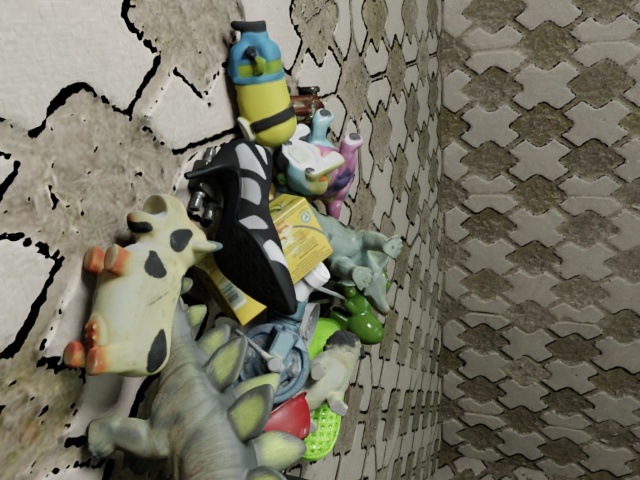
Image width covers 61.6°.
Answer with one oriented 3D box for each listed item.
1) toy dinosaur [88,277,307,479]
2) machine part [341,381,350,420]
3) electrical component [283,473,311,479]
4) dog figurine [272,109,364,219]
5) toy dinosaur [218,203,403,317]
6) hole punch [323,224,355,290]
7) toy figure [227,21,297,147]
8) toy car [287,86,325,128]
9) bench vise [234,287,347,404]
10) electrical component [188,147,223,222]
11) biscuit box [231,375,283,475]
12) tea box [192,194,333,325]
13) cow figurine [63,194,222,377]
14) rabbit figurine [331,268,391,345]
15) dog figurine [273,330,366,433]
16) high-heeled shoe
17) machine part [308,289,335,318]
[{"bbox_3d":[-0.131,0.203,0.580,0.105,0.199,0.471,65,1,-70],"label":"toy dinosaur"},{"bbox_3d":[0.013,0.330,1.169,0.179,0.056,0.179,3,90,-68],"label":"machine part"},{"bbox_3d":[-0.061,0.447,0.886,0.115,0.134,0.058,-41,133,-61],"label":"electrical component"},{"bbox_3d":[-0.004,-0.104,0.954,0.191,0.109,0.219,-43,158,-30],"label":"dog figurine"},{"bbox_3d":[-0.008,0.000,0.920,0.404,0.192,0.131,28,82,-25],"label":"toy dinosaur"},{"bbox_3d":[0.011,0.024,1.097,0.116,0.092,0.142,-40,137,-27],"label":"hole punch"},{"bbox_3d":[-0.084,-0.223,0.779,0.082,0.089,0.179,-40,133,-53],"label":"toy figure"},{"bbox_3d":[-0.038,-0.229,0.954,0.202,0.053,0.089,-34,128,-66],"label":"toy car"},{"bbox_3d":[-0.059,0.153,0.813,0.223,0.129,0.240,-59,180,-8],"label":"bench vise"},{"bbox_3d":[-0.150,-0.075,0.726,0.063,0.021,0.094,49,48,-62],"label":"electrical component"},{"bbox_3d":[-0.103,0.251,0.683,0.203,0.063,0.059,-131,-154,-54],"label":"biscuit box"},{"bbox_3d":[-0.077,0.023,0.736,0.169,0.068,0.098,-37,117,-23],"label":"tea box"},{"bbox_3d":[-0.177,0.044,0.562,0.127,0.086,0.195,23,69,-49],"label":"cow figurine"},{"bbox_3d":[0.077,0.148,1.171,0.121,0.159,0.170,14,61,-67],"label":"rabbit figurine"},{"bbox_3d":[-0.009,0.250,0.988,0.190,0.172,0.121,-44,116,-71],"label":"dog figurine"},{"bbox_3d":[-0.067,-0.024,0.675,0.145,0.086,0.249,-20,70,-46],"label":"high-heeled shoe"},{"bbox_3d":[-0.004,0.128,1.082,0.138,0.084,0.039,64,11,-66],"label":"machine part"}]
